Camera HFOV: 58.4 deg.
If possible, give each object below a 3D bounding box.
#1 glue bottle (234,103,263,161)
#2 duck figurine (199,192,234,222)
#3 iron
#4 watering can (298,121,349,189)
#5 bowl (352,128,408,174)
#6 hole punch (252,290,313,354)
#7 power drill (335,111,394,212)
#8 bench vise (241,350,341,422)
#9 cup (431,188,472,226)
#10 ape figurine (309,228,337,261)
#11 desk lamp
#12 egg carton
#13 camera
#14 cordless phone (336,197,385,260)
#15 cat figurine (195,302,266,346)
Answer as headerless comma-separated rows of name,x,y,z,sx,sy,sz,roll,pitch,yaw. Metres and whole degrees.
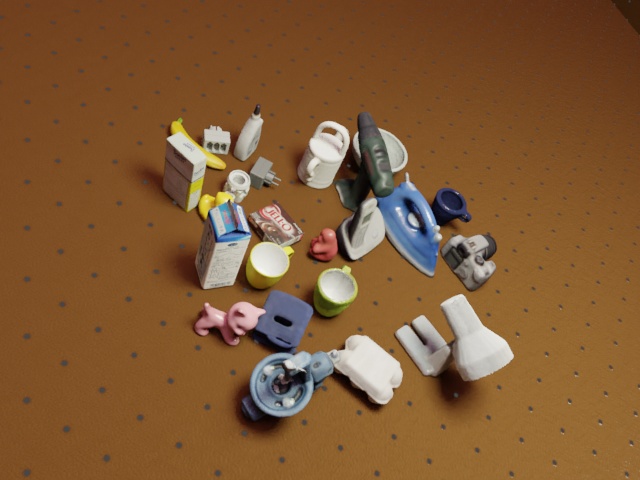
glue bottle,-0.174,-0.282,1.460,0.037,0.173,0.078,33,50,3
duck figurine,-0.233,-0.080,1.346,0.104,0.086,0.078,35,50,5
iron,0.253,-0.045,1.486,0.119,0.141,0.258,-16,63,-31
watering can,0.017,-0.237,1.493,0.101,0.194,0.173,18,51,-9
bowl,0.160,-0.236,1.630,0.168,0.074,0.167,11,53,-15
hole punch,-0.079,0.177,1.221,0.109,0.091,0.101,25,50,-4
power drill,0.114,-0.185,1.486,0.076,0.208,0.229,-6,58,-25
bench vise,-0.047,0.246,1.100,0.121,0.219,0.208,40,51,9
cup,0.354,-0.075,1.580,0.117,0.095,0.092,41,51,10
ape figurine,0.013,0.005,1.383,0.078,0.092,0.076,-32,72,-36
desk lamp,0.294,0.226,1.261,0.118,0.213,0.203,-25,68,-34
egg carton,0.104,0.279,1.237,0.150,0.069,0.107,38,51,7
camera,0.420,0.039,1.521,0.137,0.100,0.143,-19,65,-32
cordless phone,0.119,-0.048,1.404,0.094,0.185,0.148,45,52,12
cat figurine,-0.183,0.158,1.174,0.128,0.117,0.067,19,51,-9
